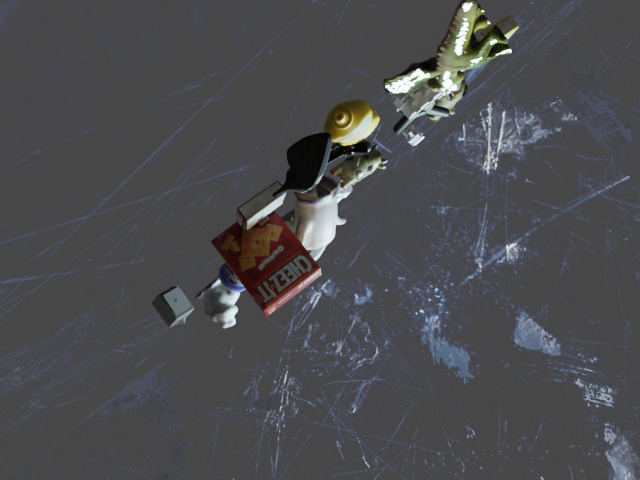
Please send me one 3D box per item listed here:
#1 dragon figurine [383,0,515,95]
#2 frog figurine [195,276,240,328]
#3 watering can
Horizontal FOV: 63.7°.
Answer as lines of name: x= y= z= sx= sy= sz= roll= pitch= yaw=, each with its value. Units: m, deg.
dragon figurine: x=0.231 y=-0.348 z=0.997 sx=0.240 sy=0.123 sz=0.412 roll=-32 pitch=171 yaw=28
frog figurine: x=-0.328 y=0.215 z=1.749 sx=0.138 sy=0.160 sz=0.121 roll=-37 pitch=176 yaw=-13
watering can: x=0.004 y=-0.070 z=1.391 sx=0.354 sy=0.104 sz=0.220 roll=-48 pitch=145 yaw=-58
